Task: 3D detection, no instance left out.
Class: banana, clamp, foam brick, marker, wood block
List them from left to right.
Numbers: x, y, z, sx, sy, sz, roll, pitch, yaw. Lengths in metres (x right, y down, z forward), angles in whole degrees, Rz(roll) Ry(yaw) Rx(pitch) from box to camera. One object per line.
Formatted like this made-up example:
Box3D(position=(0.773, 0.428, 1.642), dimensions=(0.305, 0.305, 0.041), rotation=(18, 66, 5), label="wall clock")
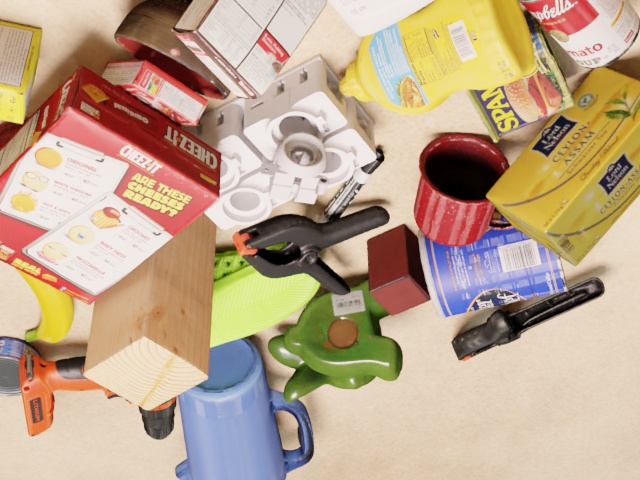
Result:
Box3D(position=(-0.322, 0.064, 1.231), dimensions=(0.069, 0.037, 0.198), rotation=(-1, 138, -5), label="banana")
Box3D(position=(-0.170, 0.055, 1.101), dimensions=(0.091, 0.206, 0.090), rotation=(-30, 131, 27), label="wood block")
Box3D(position=(-0.007, 0.001, 1.128), dimensions=(0.171, 0.039, 0.120), rotation=(11, 118, -40), label="clamp")
Box3D(position=(0.033, -0.054, 1.125), dimensions=(0.020, 0.020, 0.121), rotation=(18, 134, -21), label="marker")
Box3D(position=(0.086, 0.033, 1.180), dimensions=(0.051, 0.078, 0.053), rotation=(-24, 132, 25), label="foam brick")
Box3D(position=(0.227, 0.100, 1.256), dimensions=(0.164, 0.036, 0.210), rotation=(-16, 166, -24), label="clamp")

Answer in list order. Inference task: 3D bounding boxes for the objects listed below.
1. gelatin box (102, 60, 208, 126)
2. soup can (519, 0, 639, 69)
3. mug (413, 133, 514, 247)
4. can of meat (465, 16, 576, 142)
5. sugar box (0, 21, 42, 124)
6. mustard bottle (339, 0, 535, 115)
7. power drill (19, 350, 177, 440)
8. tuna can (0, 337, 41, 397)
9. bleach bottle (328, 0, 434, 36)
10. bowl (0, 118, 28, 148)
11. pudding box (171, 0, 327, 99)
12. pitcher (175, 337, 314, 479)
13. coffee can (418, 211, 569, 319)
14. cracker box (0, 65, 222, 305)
Box3D(position=(-0.157, -0.135, 0.988), dimensions=(0.073, 0.030, 0.089), rotation=(32, 168, -33), label="gelatin box")
Box3D(position=(0.224, -0.205, 0.928), dimensions=(0.069, 0.068, 0.102), rotation=(-32, 129, 29), label="soup can")
Box3D(position=(0.151, -0.043, 1.083), dimensions=(0.117, 0.093, 0.081), rotation=(19, 143, 9), label="mug")
Box3D(position=(0.182, -0.151, 0.996), dimensions=(0.084, 0.057, 0.102), rotation=(-22, 134, 18), label="can of meat")
Box3D(position=(-0.342, -0.162, 0.939), dimensions=(0.176, 0.093, 0.048), rotation=(9, 137, -11), label="sugar box")
Box3D(position=(0.091, -0.163, 0.950), dimensions=(0.192, 0.058, 0.096), rotation=(-16, 102, 42), label="mustard bottle")
Box3D(position=(-0.272, 0.191, 1.325), dimensions=(0.187, 0.057, 0.184), rotation=(-8, 127, -13), label="power drill")
Box3D(position=(-0.393, 0.158, 1.335), dimensions=(0.086, 0.034, 0.086), rotation=(-1, 138, -1), label="tuna can")
Box3D(position=(0.000, -0.279, 0.845), dimensions=(0.103, 0.068, 0.250), rotation=(-26, 130, 23), label="bleach bottle")
Box3D(position=(-0.281, -0.048, 1.096), dimensions=(0.162, 0.055, 0.162), rotation=(-1, 138, -1), label="bowl")
Box3D(position=(-0.056, -0.187, 0.888), dimensions=(0.039, 0.113, 0.090), rotation=(13, 156, 50), label="pudding box")
Box3D(position=(-0.105, 0.231, 1.362), dimensions=(0.145, 0.149, 0.243), rotation=(30, 144, 29), label="pitcher")
Box3D(position=(0.186, 0.021, 1.150), dimensions=(0.140, 0.103, 0.102), rotation=(-14, 137, 12), label="coffee can")
Box3D(position=(-0.221, -0.044, 1.004), dimensions=(0.164, 0.072, 0.214), rotation=(31, 128, -30), label="cracker box")
